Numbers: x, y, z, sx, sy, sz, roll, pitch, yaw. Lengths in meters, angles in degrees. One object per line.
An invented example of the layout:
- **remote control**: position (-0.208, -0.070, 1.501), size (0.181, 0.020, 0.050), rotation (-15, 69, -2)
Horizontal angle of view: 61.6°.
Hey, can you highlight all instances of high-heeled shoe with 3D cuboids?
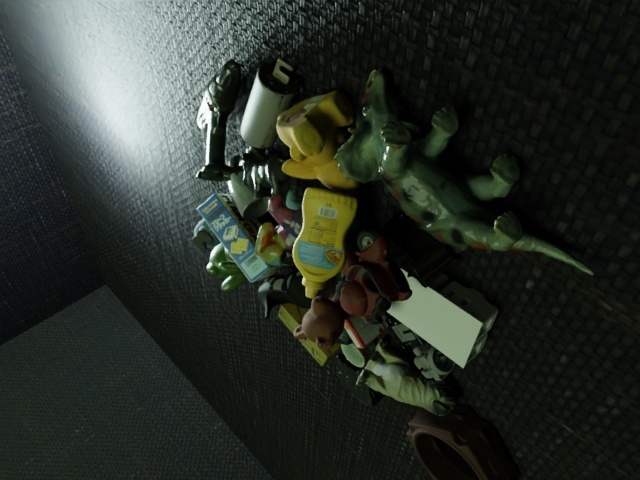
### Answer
- **high-heeled shoe**: position (-0.052, 0.090, 1.231), size (0.249, 0.145, 0.086), rotation (-35, 116, 25)

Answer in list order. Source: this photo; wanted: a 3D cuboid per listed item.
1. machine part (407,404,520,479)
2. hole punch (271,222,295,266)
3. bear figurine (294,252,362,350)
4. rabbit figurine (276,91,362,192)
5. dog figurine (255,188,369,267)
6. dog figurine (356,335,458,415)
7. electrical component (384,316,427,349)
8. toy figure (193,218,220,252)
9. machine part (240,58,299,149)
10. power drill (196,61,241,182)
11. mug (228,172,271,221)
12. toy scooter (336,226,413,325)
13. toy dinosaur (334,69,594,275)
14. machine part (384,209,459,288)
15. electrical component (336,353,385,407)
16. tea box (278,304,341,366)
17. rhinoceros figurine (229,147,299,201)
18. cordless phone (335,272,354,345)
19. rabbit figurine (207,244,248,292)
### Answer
- **machine part**: position (0.289, 0.443, 1.112), size (0.201, 0.087, 0.201), rotation (60, 152, -8)
- **hole punch**: position (-0.060, 0.001, 1.185), size (0.116, 0.092, 0.142), rotation (38, 143, 21)
- **bear figurine**: position (0.032, 0.112, 1.047), size (0.120, 0.196, 0.131), rotation (14, 129, 54)
- **rabbit figurine**: position (0.000, -0.147, 0.924), size (0.162, 0.122, 0.173), rotation (-6, 134, 50)
- **dog figurine**: position (-0.002, -0.003, 1.034), size (0.219, 0.108, 0.191), rotation (26, 110, 21)
- **dog figurine**: position (0.185, 0.300, 1.126), size (0.191, 0.121, 0.172), rotation (30, 179, 10)
- **electrical component**: position (0.184, 0.162, 1.025), size (0.075, 0.048, 0.119), rotation (56, 152, -2)
- **toy figure**: position (-0.270, -0.035, 1.382), size (0.082, 0.180, 0.089), rotation (-19, 103, 21)
- **machine part**: position (-0.097, -0.246, 0.998), size (0.079, 0.079, 0.243), rotation (51, 151, 9)
- **power drill**: position (-0.209, -0.231, 1.104), size (0.232, 0.086, 0.207), rotation (163, 103, -65)
- **mug**: position (-0.169, -0.105, 1.254), size (0.107, 0.081, 0.109), rotation (56, 162, 21)
- **toy scooter**: position (0.096, 0.080, 0.906), size (0.135, 0.075, 0.183), rotation (49, 138, 36)
- **toy dinosaur**: position (0.170, -0.065, 0.759), size (0.405, 0.131, 0.192), rotation (48, 163, 5)
- **machine part**: position (0.158, 0.011, 0.895), size (0.139, 0.084, 0.039), rotation (53, -179, 30)
- **electrical component**: position (0.103, 0.339, 1.310), size (0.115, 0.058, 0.134), rotation (24, 138, 46)
- **tea box**: position (-0.011, 0.206, 1.303), size (0.170, 0.098, 0.068), rotation (44, 149, 17)
- **rhinoceros figurine**: position (-0.126, -0.146, 1.144), size (0.191, 0.073, 0.112), rotation (15, 132, 49)
- **cordless phone**: position (0.040, 0.130, 1.192), size (0.147, 0.089, 0.184), rotation (-3, 105, 58)
- **rabbit figurine**: position (-0.207, 0.059, 1.417), size (0.170, 0.159, 0.121), rotation (11, 119, 32)
